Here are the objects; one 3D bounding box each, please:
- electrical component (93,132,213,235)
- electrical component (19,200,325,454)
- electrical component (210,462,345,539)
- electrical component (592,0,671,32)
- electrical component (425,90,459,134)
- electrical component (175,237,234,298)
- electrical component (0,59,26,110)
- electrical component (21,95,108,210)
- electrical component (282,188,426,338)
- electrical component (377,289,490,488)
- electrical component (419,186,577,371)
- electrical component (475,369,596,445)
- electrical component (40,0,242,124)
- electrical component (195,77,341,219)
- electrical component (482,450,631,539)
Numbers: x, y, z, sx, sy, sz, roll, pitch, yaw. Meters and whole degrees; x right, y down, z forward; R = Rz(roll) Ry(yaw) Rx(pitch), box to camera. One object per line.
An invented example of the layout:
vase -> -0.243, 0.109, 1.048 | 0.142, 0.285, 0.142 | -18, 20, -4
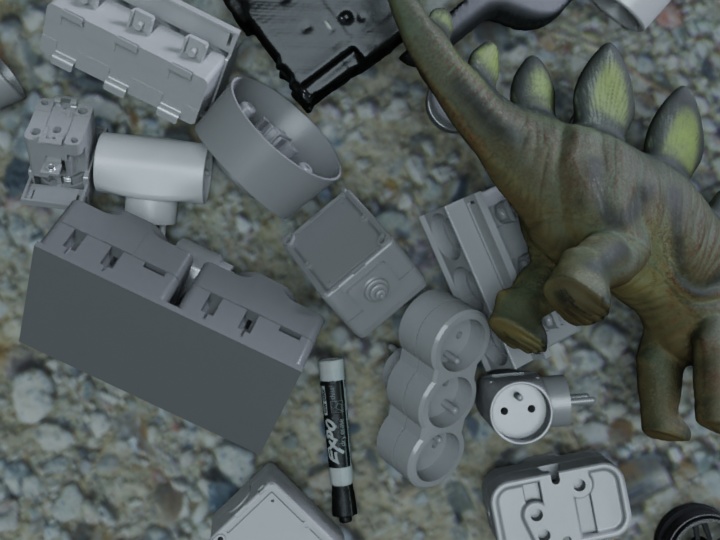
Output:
electrical component -> -0.149, -0.055, 0.769 | 0.077, 0.043, 0.079 | 6, 99, -1
electrical component -> -0.129, 0.037, 0.735 | 0.186, 0.060, 0.105 | 25, 136, -2
electrical component -> -0.054, 0.195, 0.773 | 0.062, 0.061, 0.096 | -44, 99, 0
electrical component -> 0.197, -0.203, 0.767 | 0.055, 0.055, 0.047 | 38, 94, -2
electrical component -> 0.070, -0.121, 0.765 | 0.045, 0.055, 0.045 | 0, 92, -1
electrical component -> -0.108, 0.007, 0.773 | 0.078, 0.040, 0.040 | 26, 91, -2
electrical component -> -0.274, -0.125, 0.764 | 0.055, 0.045, 0.045 | -35, 92, 0
electrical component -> -0.206, -0.083, 0.751 | 0.042, 0.063, 0.081 | 7, 50, -3
electrical component -> 0.000, 0.000, 0.745 | 0.062, 0.096, 0.061 | -40, 129, 0
electrical component -> 0.041, 0.078, 0.767 | 0.052, 0.074, 0.138 | -5, 114, -37
electrical component -> 0.100, 0.003, 0.765 | 0.063, 0.079, 0.121 | -25, 92, -22
electrical component -> 0.126, 0.094, 0.762 | 0.079, 0.077, 0.043 | -5, 91, -1
electrical component -> -0.154, -0.155, 0.750 | 0.121, 0.063, 0.078 | 26, 132, -2
electrical component -> -0.064, -0.085, 0.745 | 0.064, 0.099, 0.099 | -43, 92, 7
electrical component -> 0.139, 0.165, 0.773 | 0.095, 0.059, 0.053 | -11, 92, -1
